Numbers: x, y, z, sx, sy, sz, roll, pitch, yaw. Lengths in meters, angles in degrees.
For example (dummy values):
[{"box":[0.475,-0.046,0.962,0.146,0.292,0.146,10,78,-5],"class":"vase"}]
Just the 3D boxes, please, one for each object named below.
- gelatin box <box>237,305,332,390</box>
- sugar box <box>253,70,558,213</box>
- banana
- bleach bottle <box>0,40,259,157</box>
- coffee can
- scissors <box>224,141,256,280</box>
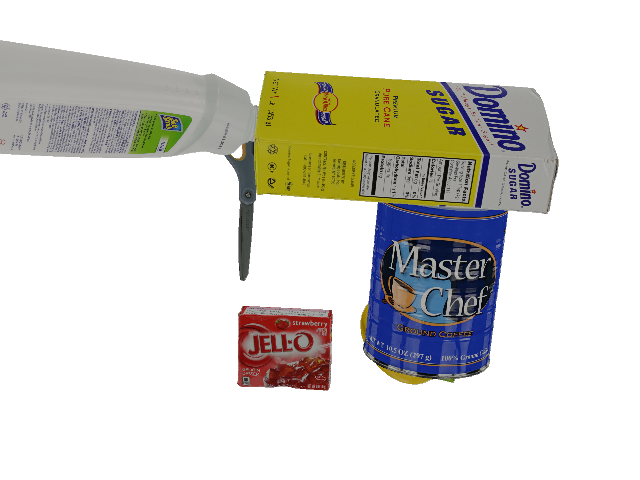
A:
[{"box":[-0.034,0.102,1.014,0.089,0.073,0.030,2,13,4],"class":"gelatin box"},{"box":[0.050,-0.062,0.653,0.176,0.048,0.093,1,36,1],"class":"sugar box"},{"box":[0.082,0.115,1.222,0.069,0.037,0.198,6,23,-23],"class":"banana"},{"box":[-0.162,-0.104,0.880,0.250,0.068,0.103,5,-31,-19],"class":"bleach bottle"},{"box":[0.090,0.024,0.838,0.103,0.140,0.103,4,16,-1],"class":"coffee can"},{"box":[-0.065,-0.061,1.208,0.096,0.202,0.016,-11,-8,-13],"class":"scissors"}]
